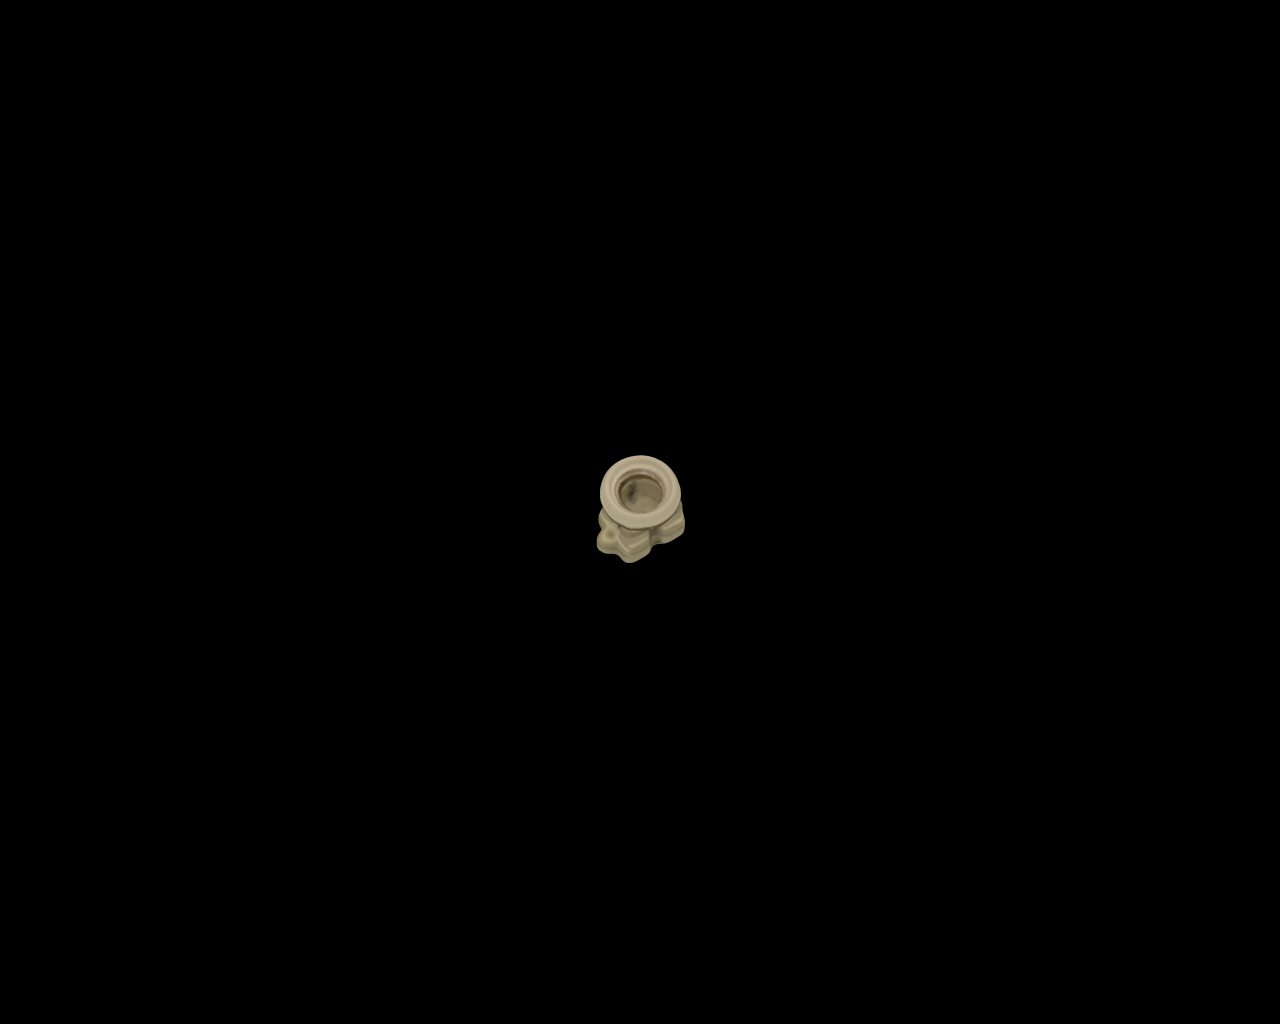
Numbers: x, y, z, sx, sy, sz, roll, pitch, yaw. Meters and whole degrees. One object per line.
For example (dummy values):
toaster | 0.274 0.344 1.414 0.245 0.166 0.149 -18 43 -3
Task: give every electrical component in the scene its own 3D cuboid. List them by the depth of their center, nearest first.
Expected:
electrical component | 0.001 -0.003 0.650 0.066 0.048 0.055 -30 -23 -14
